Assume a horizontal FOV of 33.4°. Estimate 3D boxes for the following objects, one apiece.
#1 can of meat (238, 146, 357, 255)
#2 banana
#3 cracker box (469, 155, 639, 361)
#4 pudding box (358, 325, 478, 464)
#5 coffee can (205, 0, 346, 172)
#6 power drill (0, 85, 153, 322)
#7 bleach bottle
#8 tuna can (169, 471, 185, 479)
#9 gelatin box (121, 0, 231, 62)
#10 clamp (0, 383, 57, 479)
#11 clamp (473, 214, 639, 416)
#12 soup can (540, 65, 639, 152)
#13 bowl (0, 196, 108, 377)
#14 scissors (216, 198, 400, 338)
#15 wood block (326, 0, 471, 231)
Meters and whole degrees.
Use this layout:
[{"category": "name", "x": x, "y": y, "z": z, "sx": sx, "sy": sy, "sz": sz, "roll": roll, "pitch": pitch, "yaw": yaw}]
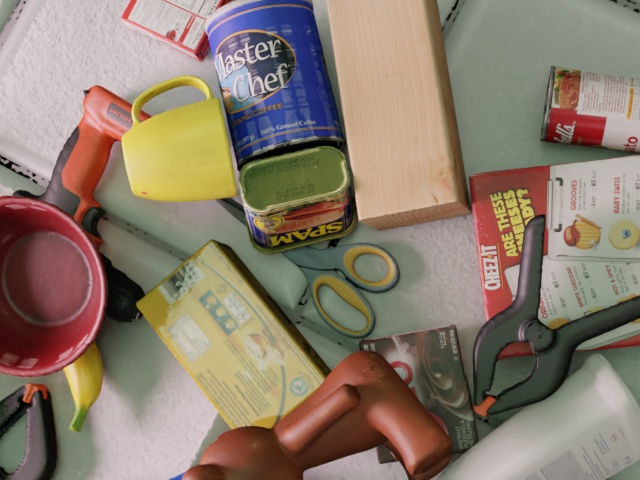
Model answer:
[{"category": "can of meat", "x": -0.020, "y": -0.037, "z": 0.958, "sx": 0.102, "sy": 0.084, "sz": 0.057, "roll": -13, "pitch": 65, "yaw": -3}, {"category": "banana", "x": -0.264, "y": 0.086, "z": 1.011, "sx": 0.069, "sy": 0.037, "sz": 0.198, "roll": -36, "pitch": 74, "yaw": -22}, {"category": "cracker box", "x": 0.246, "y": 0.014, "z": 0.928, "sx": 0.214, "sy": 0.072, "sz": 0.164, "roll": -7, "pitch": 81, "yaw": 9}, {"category": "pudding box", "x": 0.088, "y": 0.138, "z": 0.954, "sx": 0.090, "sy": 0.039, "sz": 0.113, "roll": -11, "pitch": 81, "yaw": 9}, {"category": "coffee can", "x": -0.041, "y": -0.141, "z": 0.976, "sx": 0.103, "sy": 0.102, "sz": 0.140, "roll": -14, "pitch": 81, "yaw": 7}, {"category": "power drill", "x": -0.206, "y": -0.037, "z": 1.013, "sx": 0.184, "sy": 0.057, "sz": 0.187, "roll": 32, "pitch": 88, "yaw": 8}, {"category": "bleach bottle", "x": 0.156, "y": 0.203, "z": 0.907, "sx": 0.251, "sy": 0.102, "sz": 0.068, "roll": -33, "pitch": 38, "yaw": 5}, {"category": "tuna can", "x": -0.105, "y": 0.245, "z": 0.948, "sx": 0.034, "sy": 0.086, "sz": 0.086, "roll": -26, "pitch": 80, "yaw": 6}, {"category": "gelatin box", "x": -0.137, "y": -0.225, "z": 1.039, "sx": 0.089, "sy": 0.030, "sz": 0.073, "roll": 26, "pitch": 86, "yaw": 11}, {"category": "clamp", "x": -0.317, "y": 0.232, "z": 1.008, "sx": 0.165, "sy": 0.036, "sz": 0.210, "roll": 15, "pitch": 83, "yaw": 11}, {"category": "clamp", "x": 0.190, "y": 0.078, "z": 0.874, "sx": 0.120, "sy": 0.039, "sz": 0.171, "roll": 28, "pitch": 94, "yaw": 17}, {"category": "soup can", "x": 0.251, "y": -0.115, "z": 0.944, "sx": 0.102, "sy": 0.068, "sz": 0.068, "roll": 8, "pitch": 84, "yaw": 9}, {"category": "bowl", "x": -0.258, "y": 0.039, "z": 0.961, "sx": 0.162, "sy": 0.055, "sz": 0.162, "roll": 1, "pitch": 97, "yaw": 11}, {"category": "scissors", "x": -0.007, "y": 0.001, "z": 0.998, "sx": 0.096, "sy": 0.016, "sz": 0.202, "roll": -39, "pitch": 79, "yaw": 1}, {"category": "wood block", "x": 0.072, "y": -0.121, "z": 0.959, "sx": 0.091, "sy": 0.090, "sz": 0.206, "roll": -11, "pitch": 82, "yaw": 14}]
